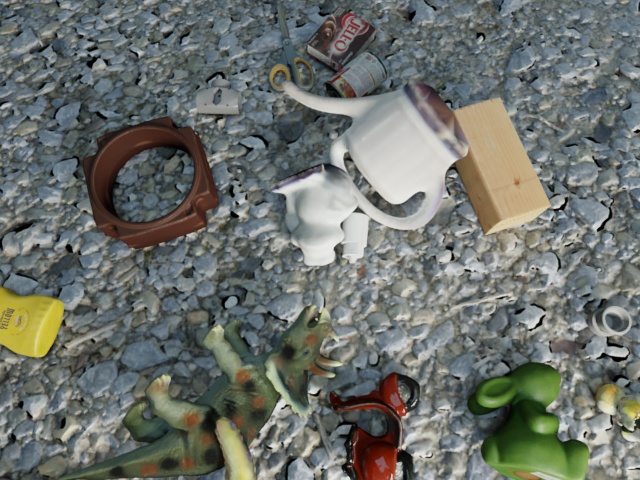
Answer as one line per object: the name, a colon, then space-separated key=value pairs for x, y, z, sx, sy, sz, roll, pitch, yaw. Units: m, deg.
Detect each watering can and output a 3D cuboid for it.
watering can: x=0.099 y=-0.184 z=0.866 sx=0.222 sy=0.348 sz=0.105 roll=-37 pitch=-2 yaw=22

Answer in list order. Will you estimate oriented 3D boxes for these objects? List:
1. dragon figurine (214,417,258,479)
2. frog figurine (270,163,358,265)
dragon figurine: x=-0.120 y=0.458 z=0.679 sx=0.243 sy=0.410 sz=0.122 roll=-30 pitch=1 yaw=-3
frog figurine: x=0.003 y=-0.043 z=0.864 sx=0.136 sy=0.158 sz=0.124 roll=-20 pitch=9 yaw=22
